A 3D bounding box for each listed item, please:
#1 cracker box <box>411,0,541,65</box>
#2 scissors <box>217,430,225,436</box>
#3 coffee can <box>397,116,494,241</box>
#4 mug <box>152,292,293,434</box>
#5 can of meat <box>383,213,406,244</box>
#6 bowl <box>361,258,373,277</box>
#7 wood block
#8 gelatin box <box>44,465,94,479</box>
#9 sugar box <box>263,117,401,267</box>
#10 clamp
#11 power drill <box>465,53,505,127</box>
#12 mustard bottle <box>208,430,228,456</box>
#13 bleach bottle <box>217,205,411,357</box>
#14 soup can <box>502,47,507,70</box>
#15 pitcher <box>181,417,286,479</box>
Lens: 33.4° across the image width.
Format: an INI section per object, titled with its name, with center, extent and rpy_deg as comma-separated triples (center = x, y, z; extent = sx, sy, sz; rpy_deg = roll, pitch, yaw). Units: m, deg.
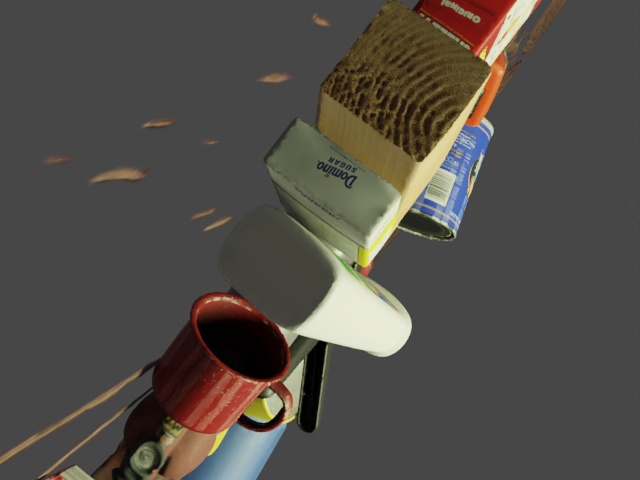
[cracker box]
center = 0.140, -0.206, 0.912
extent = 0.213, 0.072, 0.164
rpy_deg = -52, 173, -9
[scissors]
center = -0.170, 0.206, 1.088
extent = 0.202, 0.016, 0.096
rpy_deg = -31, -148, 0
[coffee can]
center = 0.135, -0.083, 1.265
extent = 0.103, 0.103, 0.140
rpy_deg = 97, 13, -78
[mug]
center = -0.075, 0.111, 0.867
extent = 0.082, 0.117, 0.093
rpy_deg = -51, 180, 30
[can of meat]
center = 0.051, -0.056, 1.015
extent = 0.102, 0.084, 0.057
rpy_deg = -57, 173, 31
[bowl]
center = 0.013, 0.041, 1.241
extent = 0.162, 0.055, 0.162
rpy_deg = -51, -170, 12
[wood block]
center = 0.055, -0.088, 0.830
extent = 0.090, 0.091, 0.206
rpy_deg = -52, 174, -12
[gelatin box]
center = -0.208, 0.209, 0.791
extent = 0.073, 0.030, 0.089
rpy_deg = -52, 174, 2
[sugar box]
center = 0.011, -0.031, 0.800
extent = 0.048, 0.093, 0.176
rpy_deg = -53, 175, -8
[clamp]
center = 0.000, 0.094, 1.095
extent = 0.210, 0.036, 0.164
rpy_deg = -65, 156, -21
[power drill]
center = 0.179, -0.220, 1.068
extent = 0.185, 0.057, 0.187
rpy_deg = 107, 10, -58
[mustard bottle]
center = -0.098, 0.170, 1.298
extent = 0.191, 0.058, 0.096
rpy_deg = -52, 174, -22
[bleach bottle]
center = 0.013, 0.047, 0.880
extent = 0.068, 0.103, 0.250
rpy_deg = -51, 156, 4
[soup can]
center = 0.157, -0.183, 1.196
extent = 0.102, 0.068, 0.069
rpy_deg = -49, 173, -35
[pitcher]
center = -0.155, 0.305, 1.379
extent = 0.243, 0.145, 0.149
rpy_deg = -57, -174, 1
